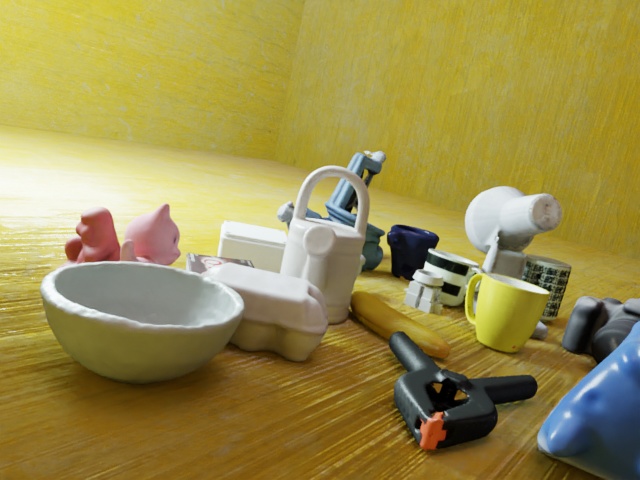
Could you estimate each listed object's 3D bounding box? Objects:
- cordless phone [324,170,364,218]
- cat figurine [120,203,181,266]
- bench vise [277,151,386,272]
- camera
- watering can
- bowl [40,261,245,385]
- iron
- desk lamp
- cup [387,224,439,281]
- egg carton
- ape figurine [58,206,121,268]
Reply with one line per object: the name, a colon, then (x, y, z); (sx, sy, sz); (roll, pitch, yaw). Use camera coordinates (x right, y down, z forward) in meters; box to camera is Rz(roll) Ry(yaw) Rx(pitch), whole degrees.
cordless phone: (0.031, -0.067, 1.146); (0.094, 0.185, 0.148); (17, 12, 23)
cat figurine: (-0.197, 0.014, 0.644); (0.067, 0.118, 0.128); (13, 11, 3)
bench vise: (0.039, -0.055, 1.000); (0.208, 0.220, 0.121); (2, 15, -42)
camera: (0.412, 0.129, 0.794); (0.142, 0.101, 0.137); (21, 13, 37)
watering can: (0.009, 0.003, 0.732); (0.101, 0.194, 0.172); (9, 11, -17)
bowl: (-0.152, 0.076, 0.492); (0.167, 0.075, 0.167); (12, 11, -2)
iron: (0.289, 0.132, 0.528); (0.118, 0.141, 0.259); (18, 12, 28)
desk lamp: (0.311, 0.022, 0.929); (0.118, 0.213, 0.203); (11, 11, -9)
cup: (0.158, 0.026, 1.054); (0.118, 0.095, 0.091); (2, 15, -44)
egg carton: (-0.065, 0.075, 0.613); (0.150, 0.069, 0.107); (12, 11, -2)
ape figurine: (-0.270, 0.004, 0.683); (0.076, 0.092, 0.077); (8, 12, -23)
